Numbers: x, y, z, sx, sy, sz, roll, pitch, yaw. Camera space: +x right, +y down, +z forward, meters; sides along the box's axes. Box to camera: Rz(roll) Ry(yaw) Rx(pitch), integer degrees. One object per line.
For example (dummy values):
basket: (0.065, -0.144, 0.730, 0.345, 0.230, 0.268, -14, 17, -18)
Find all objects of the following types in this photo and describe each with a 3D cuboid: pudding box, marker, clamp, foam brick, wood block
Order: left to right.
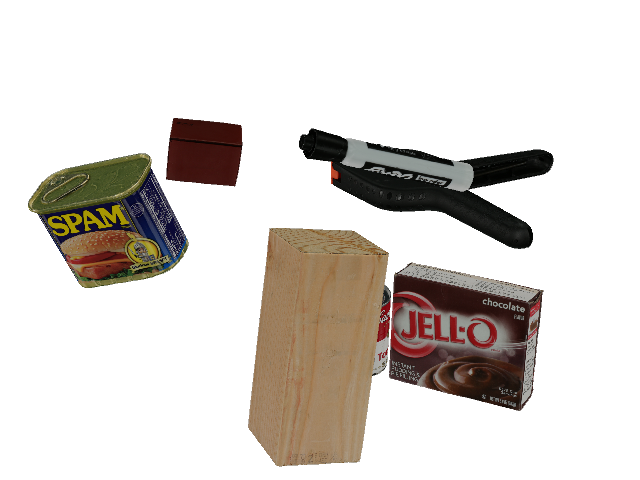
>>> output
foam brick: (-0.125, -0.096, 1.155, 0.078, 0.051, 0.053, 5, 30, -6)
wood block: (-0.004, 0.099, 1.015, 0.090, 0.206, 0.091, 2, 14, -22)
marker: (0.042, -0.051, 0.675, 0.121, 0.020, 0.020, 10, -4, -25)
clamp: (0.115, -0.057, 1.002, 0.210, 0.036, 0.164, 12, 32, 21)
pudding box: (0.111, 0.072, 0.824, 0.114, 0.090, 0.039, 10, 22, 24)

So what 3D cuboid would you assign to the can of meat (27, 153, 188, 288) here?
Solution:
can of meat: (-0.166, -0.013, 0.847, 0.102, 0.084, 0.057, -9, 35, 21)

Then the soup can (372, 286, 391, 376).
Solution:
soup can: (0.051, 0.108, 1.307, 0.068, 0.102, 0.068, 0, 29, 0)
